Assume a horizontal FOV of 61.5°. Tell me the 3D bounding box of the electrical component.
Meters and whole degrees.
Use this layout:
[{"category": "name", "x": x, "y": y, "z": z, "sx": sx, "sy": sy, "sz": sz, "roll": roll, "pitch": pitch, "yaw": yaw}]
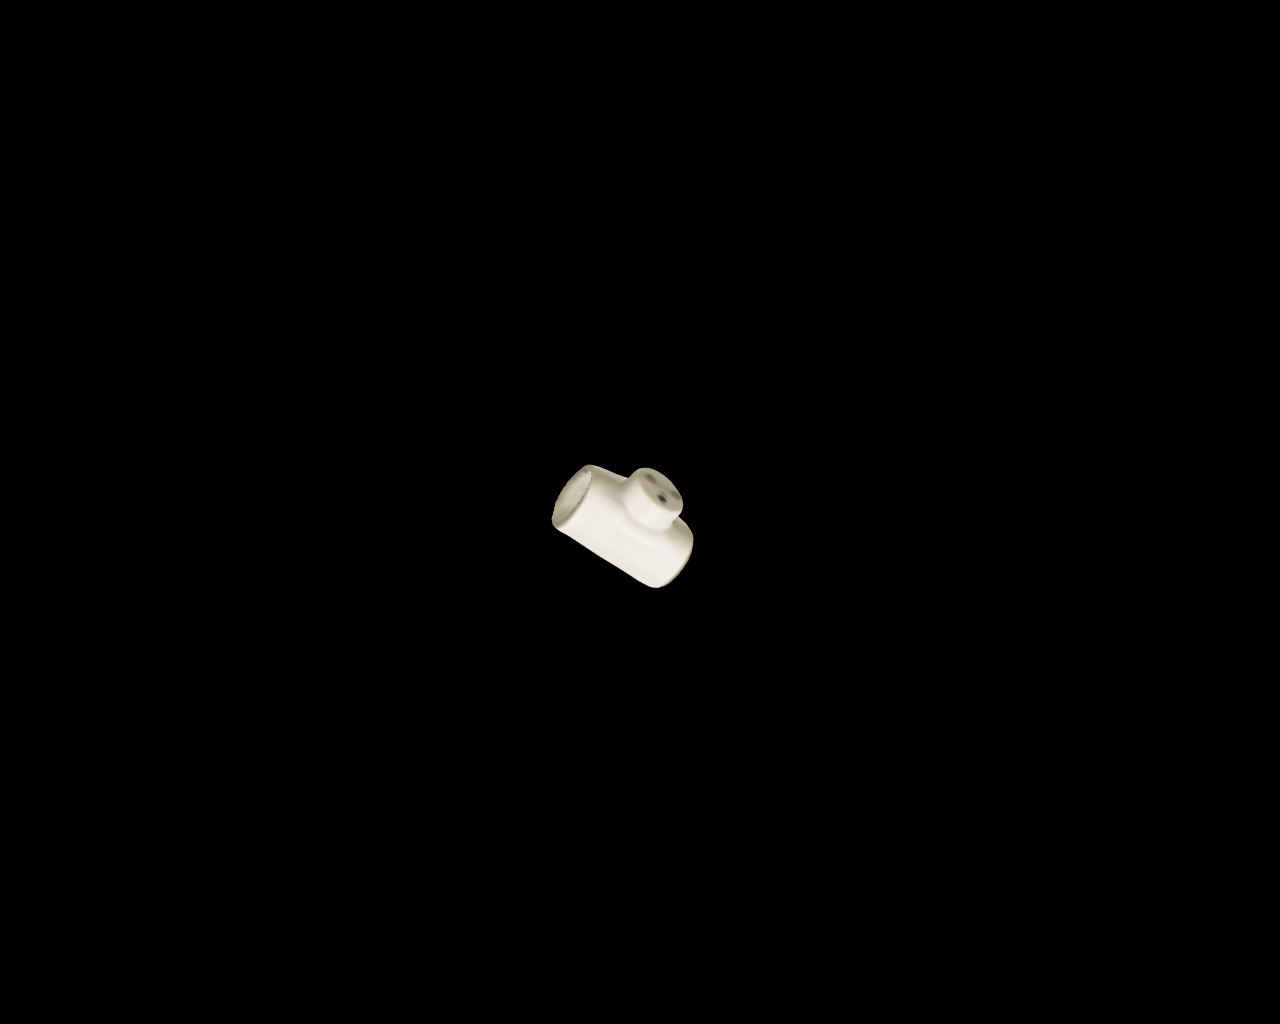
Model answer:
[{"category": "electrical component", "x": 0.001, "y": -0.003, "z": 0.650, "sx": 0.077, "sy": 0.079, "sz": 0.043, "roll": 33, "pitch": 29, "yaw": -21}]
